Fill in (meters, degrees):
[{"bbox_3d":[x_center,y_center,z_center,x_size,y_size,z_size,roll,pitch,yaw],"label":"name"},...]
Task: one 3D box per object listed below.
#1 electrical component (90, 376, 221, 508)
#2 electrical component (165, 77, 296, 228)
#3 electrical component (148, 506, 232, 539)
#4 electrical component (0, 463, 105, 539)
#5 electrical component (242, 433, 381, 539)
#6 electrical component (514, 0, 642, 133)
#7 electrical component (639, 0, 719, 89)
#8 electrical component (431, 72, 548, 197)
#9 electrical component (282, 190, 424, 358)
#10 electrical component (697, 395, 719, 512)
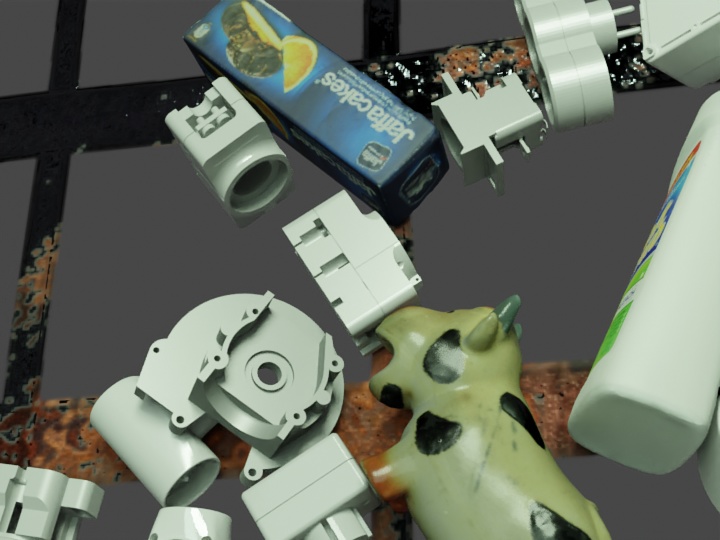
[{"bbox_3d":[-0.114,0.094,0.667,0.079,0.044,0.077,-44,64,-10],"label":"electrical component"},{"bbox_3d":[-0.082,-0.073,0.715,0.050,0.089,0.055,-37,63,-7],"label":"electrical component"},{"bbox_3d":[-0.083,0.180,0.619,0.079,0.044,0.077,0,65,12],"label":"electrical component"},{"bbox_3d":[-0.201,0.154,0.649,0.078,0.058,0.057,4,63,13],"label":"electrical component"},{"bbox_3d":[-0.018,0.147,0.620,0.066,0.047,0.076,-33,63,-5],"label":"electrical component"},{"bbox_3d":[0.152,-0.161,0.730,0.074,0.052,0.138,-13,62,5],"label":"electrical component"},{"bbox_3d":[0.236,-0.168,0.692,0.096,0.061,0.061,-28,51,47],"label":"electrical component"},{"bbox_3d":[0.087,-0.096,0.719,0.064,0.042,0.081,-25,63,-5],"label":"electrical component"},{"bbox_3d":[0.000,0.000,0.685,0.056,0.050,0.089,-32,63,-4],"label":"electrical component"},{"bbox_3d":[0.240,0.092,0.575,0.108,0.060,0.108,-4,54,6],"label":"electrical component"}]
